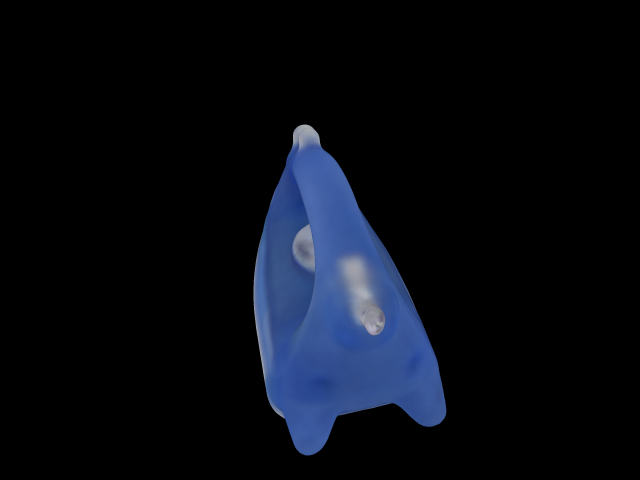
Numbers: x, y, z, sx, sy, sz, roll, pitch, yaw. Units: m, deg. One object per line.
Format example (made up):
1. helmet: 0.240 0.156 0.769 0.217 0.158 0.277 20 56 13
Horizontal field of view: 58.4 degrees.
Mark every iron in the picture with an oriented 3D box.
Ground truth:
1. iron: 0.004 0.001 0.400 0.119 0.141 0.258 -11 51 -9
